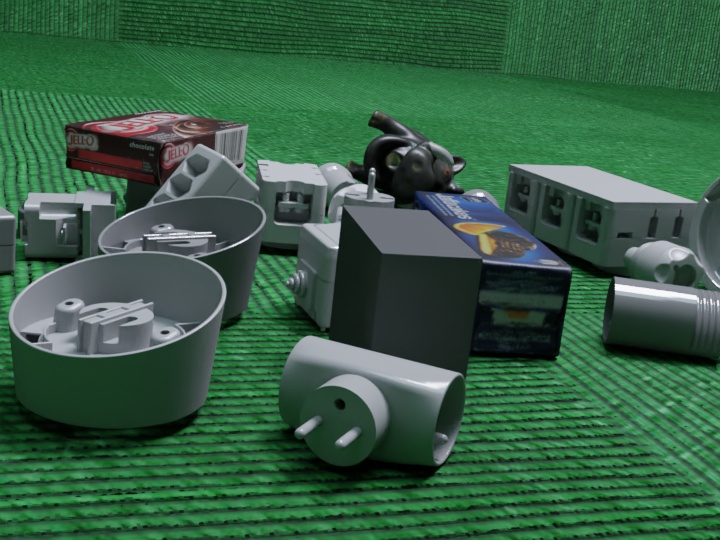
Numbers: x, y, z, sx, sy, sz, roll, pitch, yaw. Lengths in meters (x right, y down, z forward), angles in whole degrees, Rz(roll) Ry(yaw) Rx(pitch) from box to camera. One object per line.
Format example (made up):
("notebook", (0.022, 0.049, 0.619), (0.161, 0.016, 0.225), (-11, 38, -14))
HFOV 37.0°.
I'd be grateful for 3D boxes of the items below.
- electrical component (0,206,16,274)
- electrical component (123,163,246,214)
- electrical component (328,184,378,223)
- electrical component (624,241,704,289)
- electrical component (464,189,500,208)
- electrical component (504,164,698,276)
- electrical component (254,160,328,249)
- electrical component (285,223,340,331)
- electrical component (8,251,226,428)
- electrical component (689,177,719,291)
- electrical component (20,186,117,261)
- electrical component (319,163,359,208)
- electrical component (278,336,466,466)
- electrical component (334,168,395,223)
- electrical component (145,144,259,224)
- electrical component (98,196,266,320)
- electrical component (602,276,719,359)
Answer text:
("electrical component", (-0.259, -0.038, 0.686), (0.066, 0.076, 0.047), (-5, 19, -38))
("electrical component", (-0.140, -0.060, 0.866), (0.100, 0.048, 0.099), (5, 16, -4))
("electrical component", (0.000, -0.051, 0.904), (0.043, 0.043, 0.062), (10, 14, 14))
("electrical component", (0.225, -0.002, 0.814), (0.043, 0.043, 0.062), (-1, 15, -24))
("electrical component", (0.106, -0.044, 0.932), (0.040, 0.040, 0.046), (2, 22, -14))
("electrical component", (0.202, -0.045, 0.928), (0.089, 0.061, 0.150), (-1, 17, -26))
("electrical component", (-0.057, -0.050, 0.852), (0.050, 0.055, 0.089), (4, 15, -10))
("electrical component", (0.000, 0.000, 0.682), (0.096, 0.061, 0.062), (0, 16, -21))
("electrical component", (-0.115, 0.032, 0.509), (0.099, 0.064, 0.099), (6, 15, -2))
("electrical component", (0.315, -0.024, 0.820), (0.060, 0.108, 0.108), (3, 14, -37))
("electrical component", (-0.203, -0.031, 0.751), (0.064, 0.042, 0.081), (0, 16, -12))
("electrical component", (-0.020, -0.072, 0.984), (0.040, 0.040, 0.046), (-1, 22, -25))
("electrical component", (-0.002, 0.063, 0.483), (0.077, 0.043, 0.079), (13, 16, 22))
("electrical component", (0.005, -0.036, 0.788), (0.047, 0.075, 0.083), (6, 15, -1))
("electrical component", (-0.103, -0.029, 0.739), (0.076, 0.083, 0.047), (43, -7, -33))
("electrical component", (-0.109, -0.008, 0.655), (0.099, 0.064, 0.099), (7, 18, -2))
("electrical component", (0.199, 0.031, 0.683), (0.081, 0.043, 0.043), (8, 15, 6))
